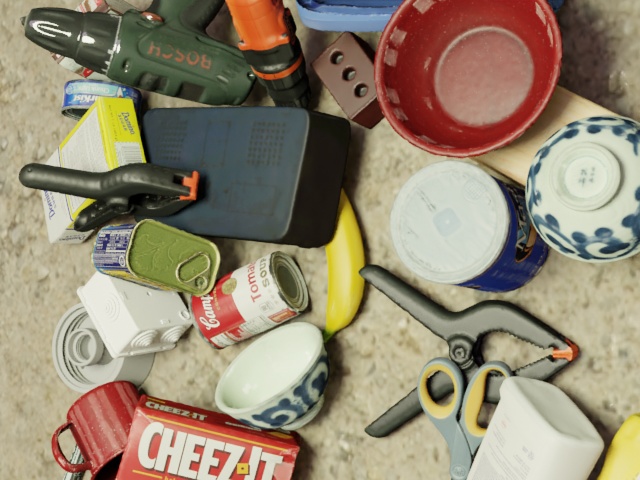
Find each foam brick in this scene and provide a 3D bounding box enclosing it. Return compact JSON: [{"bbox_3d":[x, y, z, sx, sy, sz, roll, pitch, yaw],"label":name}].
[{"bbox_3d":[0.038,-0.157,1.048,0.053,0.051,0.078,-41,68,17],"label":"foam brick"}]

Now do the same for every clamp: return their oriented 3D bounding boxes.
[{"bbox_3d":[-0.197,-0.041,1.054,0.171,0.120,0.039,2,71,11],"label":"clamp"},{"bbox_3d":[0.127,0.093,0.981,0.210,0.036,0.164,-10,88,24],"label":"clamp"}]

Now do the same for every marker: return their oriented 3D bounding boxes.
[{"bbox_3d":[-0.260,0.228,1.174,0.020,0.020,0.121,23,95,27],"label":"marker"}]

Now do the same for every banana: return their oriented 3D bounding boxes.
[{"bbox_3d":[0.010,0.002,1.053,0.070,0.037,0.198,-12,79,26],"label":"banana"}]

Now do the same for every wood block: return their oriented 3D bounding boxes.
[{"bbox_3d":[0.215,-0.076,0.928,0.206,0.090,0.090,33,98,26],"label":"wood block"}]

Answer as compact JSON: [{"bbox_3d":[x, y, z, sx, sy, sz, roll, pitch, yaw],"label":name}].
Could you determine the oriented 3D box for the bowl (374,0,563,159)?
[{"bbox_3d":[0.129,-0.143,0.897,0.162,0.055,0.162,-4,82,26],"label":"bowl"}]

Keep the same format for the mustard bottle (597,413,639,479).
[{"bbox_3d":[0.250,0.247,0.892,0.096,0.058,0.192,34,100,16],"label":"mustard bottle"}]

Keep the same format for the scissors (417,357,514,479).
[{"bbox_3d":[0.113,0.193,0.969,0.096,0.016,0.202,26,106,16],"label":"scissors"}]

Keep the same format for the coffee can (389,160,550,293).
[{"bbox_3d":[0.134,-0.008,0.933,0.103,0.140,0.103,-3,83,26],"label":"coffee can"}]

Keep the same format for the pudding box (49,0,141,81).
[{"bbox_3d":[-0.227,-0.213,1.154,0.090,0.113,0.039,-41,64,16],"label":"pudding box"}]

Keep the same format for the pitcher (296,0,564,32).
[{"bbox_3d":[0.100,-0.256,0.983,0.243,0.144,0.149,9,96,24],"label":"pitcher"}]

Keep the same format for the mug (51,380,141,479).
[{"bbox_3d":[-0.223,0.204,1.109,0.081,0.117,0.093,56,143,26],"label":"mug"}]

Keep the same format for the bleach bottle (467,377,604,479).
[{"bbox_3d":[0.151,0.250,0.925,0.251,0.068,0.103,-67,26,20],"label":"bleach bottle"}]

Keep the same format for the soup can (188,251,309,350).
[{"bbox_3d":[-0.071,0.061,1.070,0.102,0.068,0.068,-26,74,22],"label":"soup can"}]

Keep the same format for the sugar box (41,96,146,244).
[{"bbox_3d":[-0.247,-0.071,1.146,0.177,0.048,0.093,-36,61,50],"label":"sugar box"}]

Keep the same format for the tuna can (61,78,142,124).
[{"bbox_3d":[-0.239,-0.150,1.168,0.086,0.086,0.034,2,83,27],"label":"tuna can"}]

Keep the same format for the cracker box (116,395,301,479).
[{"bbox_3d":[-0.123,0.276,1.032,0.164,0.072,0.214,14,92,-4],"label":"cracker box"}]

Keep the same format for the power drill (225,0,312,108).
[{"bbox_3d":[-0.043,-0.240,1.048,0.057,0.184,0.187,-7,56,10],"label":"power drill"}]

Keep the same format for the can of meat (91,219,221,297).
[{"bbox_3d":[-0.165,0.018,1.059,0.084,0.101,0.057,-1,72,52],"label":"can of meat"}]
